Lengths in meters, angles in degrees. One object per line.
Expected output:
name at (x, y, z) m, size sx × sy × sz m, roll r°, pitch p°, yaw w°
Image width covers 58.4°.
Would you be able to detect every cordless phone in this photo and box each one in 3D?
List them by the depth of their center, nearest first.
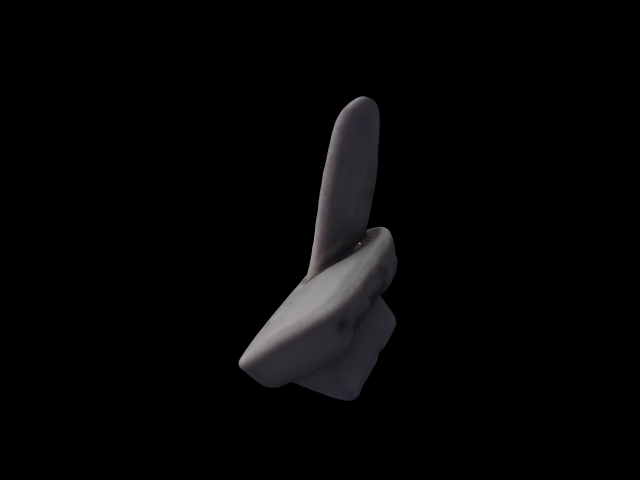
cordless phone at (0.004, 0.001, 0.400) m, size 0.094 × 0.185 × 0.148 m, roll 8°, pitch 28°, yaw 16°
